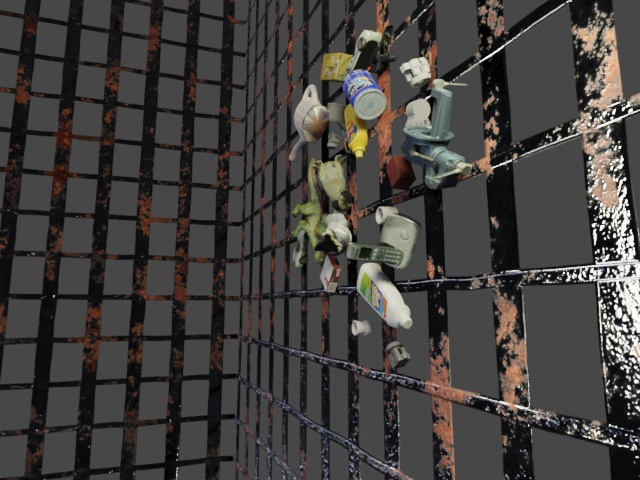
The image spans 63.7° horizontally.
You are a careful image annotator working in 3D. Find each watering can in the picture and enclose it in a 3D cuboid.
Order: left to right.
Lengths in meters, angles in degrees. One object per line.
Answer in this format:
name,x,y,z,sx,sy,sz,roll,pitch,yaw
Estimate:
watering can,-0.054,-0.458,2.116,0.228,0.104,0.342,-124,44,-58

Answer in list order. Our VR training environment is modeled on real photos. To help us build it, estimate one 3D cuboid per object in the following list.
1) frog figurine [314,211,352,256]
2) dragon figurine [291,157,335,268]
frog figurine,0.062,-0.027,1.781,0.163,0.123,0.134,-56,-18,-46
dragon figurine,0.006,-0.098,1.951,0.244,0.122,0.406,21,108,51
